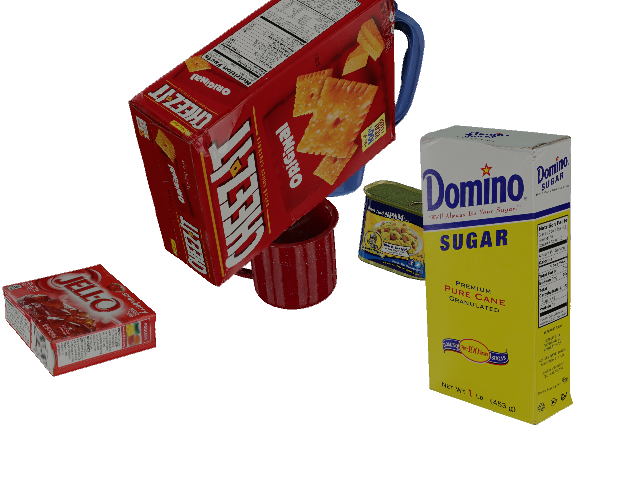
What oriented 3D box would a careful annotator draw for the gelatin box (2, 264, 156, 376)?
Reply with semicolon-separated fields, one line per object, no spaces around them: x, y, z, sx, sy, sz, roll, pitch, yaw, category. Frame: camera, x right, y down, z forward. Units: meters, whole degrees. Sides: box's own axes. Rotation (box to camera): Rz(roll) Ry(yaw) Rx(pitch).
-0.161;0.050;0.711;0.073;0.030;0.089;-14;29;-32;gelatin box

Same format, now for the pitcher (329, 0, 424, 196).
0.022;-0.178;1.287;0.144;0.243;0.149;-7;28;-26;pitcher

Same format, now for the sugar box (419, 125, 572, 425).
0.111;0.019;0.677;0.048;0.176;0.094;-19;21;-39;sugar box

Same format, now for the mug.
-0.039;0.012;1.022;0.117;0.081;0.093;-3;35;3;mug

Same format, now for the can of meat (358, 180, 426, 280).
0.094;-0.010;1.183;0.102;0.084;0.057;20;26;30;can of meat

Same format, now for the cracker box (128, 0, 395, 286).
-0.032;-0.090;0.818;0.072;0.164;0.213;34;60;27;cracker box
